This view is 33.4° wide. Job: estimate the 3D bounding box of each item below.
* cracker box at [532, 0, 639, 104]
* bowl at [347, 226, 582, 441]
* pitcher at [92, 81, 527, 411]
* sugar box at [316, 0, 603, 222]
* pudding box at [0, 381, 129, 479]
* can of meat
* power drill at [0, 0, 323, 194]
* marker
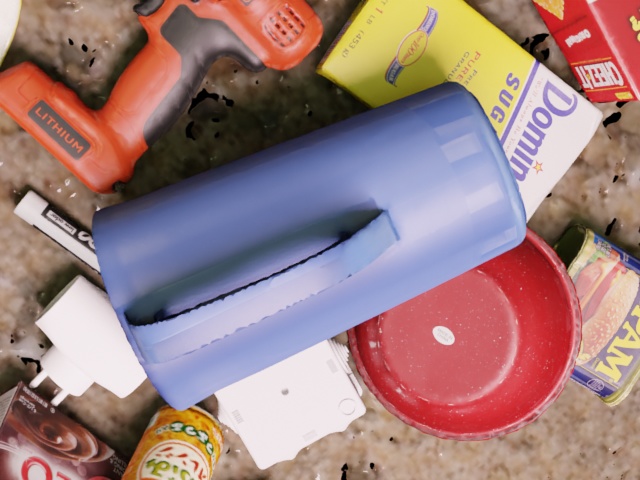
[{"bbox_3d":[0.198,-0.220,0.680,0.164,0.072,0.213,-35,103,-9],"label":"cracker box"},{"bbox_3d":[0.089,0.059,0.704,0.162,0.055,0.162,1,93,18],"label":"bowl"},{"bbox_3d":[-0.004,0.001,0.637,0.243,0.149,0.145,-23,145,3],"label":"pitcher"},{"bbox_3d":[0.094,-0.099,0.711,0.176,0.048,0.093,35,95,-10],"label":"sugar box"},{"bbox_3d":[-0.176,0.161,0.695,0.039,0.090,0.113,-36,116,26],"label":"pudding box"},{"bbox_3d":[0.191,0.050,0.745,0.084,0.057,0.102,30,96,-9],"label":"can of meat"},{"bbox_3d":[-0.119,-0.137,0.674,0.187,0.057,0.184,-44,101,3],"label":"power drill"},{"bbox_3d":[-0.151,0.010,0.717,0.121,0.020,0.020,39,94,-12],"label":"marker"}]
